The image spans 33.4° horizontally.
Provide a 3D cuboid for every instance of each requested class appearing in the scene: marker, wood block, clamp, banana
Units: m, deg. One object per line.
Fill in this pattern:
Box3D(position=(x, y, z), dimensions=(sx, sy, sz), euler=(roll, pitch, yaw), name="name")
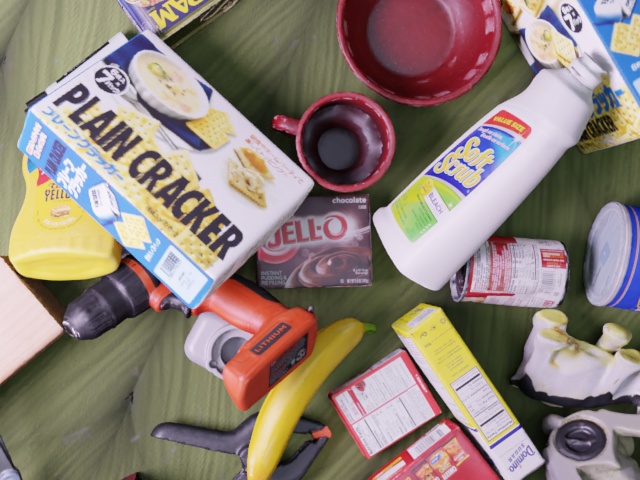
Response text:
Box3D(position=(-0.235, -0.158, 1.030), dimensions=(0.121, 0.020, 0.020), euler=(-38, 93, -4), name="marker")
Box3D(position=(-0.338, 0.113, 0.985), dimensions=(0.206, 0.091, 0.090), euler=(-40, 93, -4), name="wood block")
Box3D(position=(-0.076, 0.204, 1.034), dimensions=(0.171, 0.039, 0.120), euler=(-27, 95, -11), name="clamp")
Box3D(position=(-0.013, 0.142, 1.005), dimensions=(0.197, 0.037, 0.069), euler=(-51, 130, -16), name="banana")

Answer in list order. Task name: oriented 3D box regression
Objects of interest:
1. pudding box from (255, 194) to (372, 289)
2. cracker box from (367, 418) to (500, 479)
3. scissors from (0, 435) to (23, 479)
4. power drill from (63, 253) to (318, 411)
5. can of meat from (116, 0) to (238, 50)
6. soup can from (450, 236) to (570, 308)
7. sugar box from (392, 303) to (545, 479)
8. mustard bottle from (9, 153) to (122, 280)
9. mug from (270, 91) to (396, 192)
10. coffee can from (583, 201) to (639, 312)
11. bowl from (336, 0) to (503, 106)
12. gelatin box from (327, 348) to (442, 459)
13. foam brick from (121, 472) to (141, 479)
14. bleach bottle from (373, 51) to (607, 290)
Box3D(position=(-0.007, 0.001, 1.040), dimensions=(0.113, 0.039, 0.090), euler=(-1, 89, -6), name="pudding box")
Box3D(position=(0.128, 0.307, 1.035), dimensions=(0.164, 0.072, 0.213), euler=(-38, 94, -3), name="cracker box")
Box3D(position=(-0.267, 0.224, 0.991), dimensions=(0.096, 0.016, 0.202), euler=(-5, 115, -18), name="scissors")
Box3D(position=(-0.110, 0.068, 0.960), dimensions=(0.188, 0.057, 0.184), euler=(37, 58, 24), name="power drill")
Box3D(position=(-0.142, -0.239, 1.021), dimensions=(0.102, 0.057, 0.084), euler=(-36, 91, -4), name="can of meat")
Box3D(position=(0.184, 0.030, 1.042), dimensions=(0.102, 0.068, 0.068), euler=(4, 89, -6), name="soup can")
Box3D(position=(0.141, 0.145, 1.026), dimensions=(0.048, 0.093, 0.176), euler=(-37, 94, -4), name="sugar box")
Box3D(position=(-0.227, -0.059, 0.986), dimensions=(0.096, 0.058, 0.191), euler=(-4, 60, 5), name="mustard bottle")
Box3D(position=(0.009, -0.094, 1.020), dimensions=(0.117, 0.081, 0.093), euler=(15, 88, -5), name="mug")
Box3D(position=(0.342, 0.025, 1.039), dimensions=(0.140, 0.103, 0.103), euler=(10, 89, -5), name="coffee can")
Box3D(position=(0.093, -0.208, 1.041), dimensions=(0.162, 0.055, 0.162), euler=(0, 90, -5), name="bowl")
Box3D(position=(0.063, 0.160, 1.050), dimensions=(0.089, 0.030, 0.073), euler=(-31, 94, -5), name="gelatin box")
Box3D(position=(-0.186, 0.259, 1.004), dimensions=(0.053, 0.078, 0.051), euler=(-26, 91, -5), name="foam brick")
Box3D(position=(0.159, -0.072, 0.976), dimensions=(0.068, 0.102, 0.251), euler=(27, 115, -33), name="bleach bottle")
